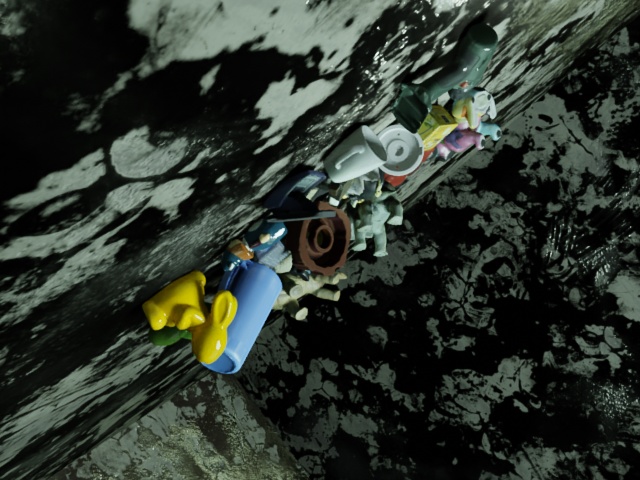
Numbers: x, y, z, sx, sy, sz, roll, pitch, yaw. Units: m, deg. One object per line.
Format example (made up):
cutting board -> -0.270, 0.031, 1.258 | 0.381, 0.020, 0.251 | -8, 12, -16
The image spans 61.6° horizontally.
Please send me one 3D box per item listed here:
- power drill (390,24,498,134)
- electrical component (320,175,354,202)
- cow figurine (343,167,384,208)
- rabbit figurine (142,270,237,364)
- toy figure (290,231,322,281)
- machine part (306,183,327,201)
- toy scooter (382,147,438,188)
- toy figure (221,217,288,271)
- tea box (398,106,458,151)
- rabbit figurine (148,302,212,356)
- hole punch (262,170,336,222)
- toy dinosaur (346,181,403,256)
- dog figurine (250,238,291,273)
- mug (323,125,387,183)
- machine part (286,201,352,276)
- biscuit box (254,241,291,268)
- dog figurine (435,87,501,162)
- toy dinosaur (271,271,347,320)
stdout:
power drill -> 0.237, -0.289, 1.020 | 0.207, 0.086, 0.232 | -32, 169, -15
electrical component -> 0.042, -0.127, 1.101 | 0.102, 0.045, 0.078 | -54, 171, -27
cow figurine -> 0.098, -0.125, 1.257 | 0.068, 0.098, 0.167 | -42, 173, -19
rabbit figurine -> -0.240, 0.158, 1.073 | 0.162, 0.173, 0.122 | -33, 167, -10
toy figure -> -0.018, 0.008, 1.327 | 0.180, 0.082, 0.089 | -67, -171, -20
machine part -> -0.002, -0.107, 1.134 | 0.139, 0.039, 0.084 | -29, 160, -42
toy scooter -> 0.212, -0.204, 1.402 | 0.184, 0.075, 0.135 | -35, 160, 23
toy figure -> -0.139, 0.006, 1.086 | 0.154, 0.058, 0.064 | -33, 166, -1
tea box -> 0.253, -0.263, 1.273 | 0.098, 0.068, 0.169 | -43, 170, 27
rabbit figurine -> -0.310, 0.205, 1.254 | 0.170, 0.121, 0.159 | -3, 143, -51
hole punch -> -0.042, -0.078, 1.006 | 0.116, 0.092, 0.142 | -9, -176, 17
toy dinosaur -> 0.141, -0.086, 1.419 | 0.131, 0.192, 0.404 | 2, 151, -15
dog figurine -> -0.112, 0.057, 1.418 | 0.191, 0.121, 0.172 | -21, 163, -17
mug -> 0.057, -0.150, 1.003 | 0.107, 0.081, 0.109 | -33, 180, 29
machine part -> -0.003, -0.004, 1.241 | 0.056, 0.179, 0.179 | 2, -156, 44
biscuit box -> -0.116, 0.016, 1.227 | 0.063, 0.059, 0.202 | -37, 173, -2
dog figurine -> 0.347, -0.299, 1.414 | 0.108, 0.191, 0.219 | -37, -153, -32
toy dinosaur -> -0.107, 0.139, 1.473 | 0.471, 0.199, 0.105 | -12, 111, -42
